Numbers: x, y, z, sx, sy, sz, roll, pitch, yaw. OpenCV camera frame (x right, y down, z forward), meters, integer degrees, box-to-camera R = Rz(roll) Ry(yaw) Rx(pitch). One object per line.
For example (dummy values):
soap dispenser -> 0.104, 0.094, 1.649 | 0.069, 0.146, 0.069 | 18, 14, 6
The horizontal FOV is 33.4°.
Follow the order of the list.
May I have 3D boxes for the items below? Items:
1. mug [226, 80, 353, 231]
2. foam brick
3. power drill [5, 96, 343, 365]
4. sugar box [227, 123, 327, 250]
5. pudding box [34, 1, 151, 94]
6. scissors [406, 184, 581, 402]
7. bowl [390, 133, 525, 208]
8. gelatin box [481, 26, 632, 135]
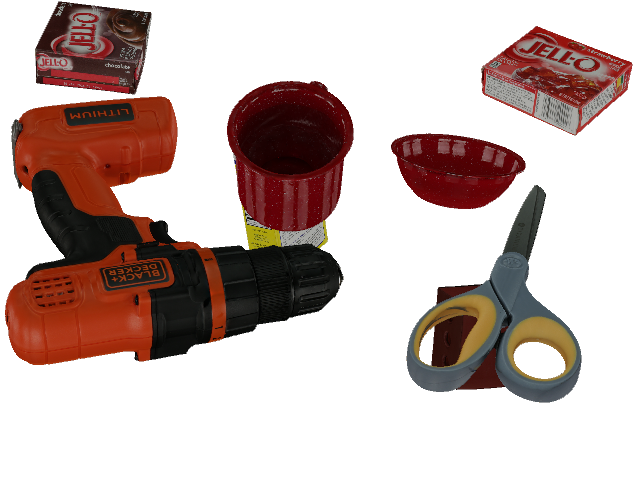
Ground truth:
mug -> -0.020, -0.070, 0.820 | 0.093, 0.117, 0.081 | 15, -32, 7
foam brick -> 0.130, 0.082, 0.913 | 0.051, 0.078, 0.053 | -4, 18, -20
power drill -> -0.098, -0.012, 0.625 | 0.184, 0.057, 0.188 | -7, 41, -20
sugar box -> -0.041, -0.056, 1.082 | 0.048, 0.176, 0.093 | 10, 34, 31
pudding box -> -0.206, -0.177, 0.977 | 0.090, 0.039, 0.113 | 7, 32, -6
scissors -> 0.120, 0.027, 0.592 | 0.096, 0.016, 0.201 | 21, 40, 28
bowl -> 0.161, -0.079, 1.280 | 0.162, 0.055, 0.162 | 6, 22, -3
gelatin box -> 0.180, -0.125, 0.817 | 0.089, 0.030, 0.073 | 31, 54, 31
